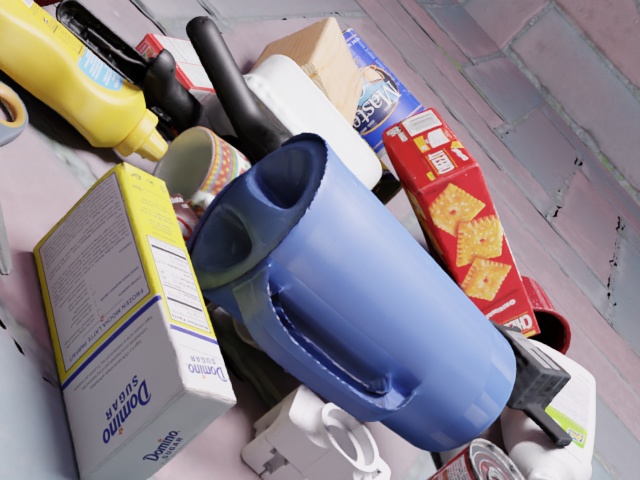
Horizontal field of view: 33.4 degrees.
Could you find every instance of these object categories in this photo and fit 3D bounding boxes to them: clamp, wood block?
[{"bbox_3d":[-0.051,-0.080,0.886,0.210,0.036,0.164,49,-20,37],"label":"clamp"},{"bbox_3d":[-0.135,-0.129,0.882,0.120,0.039,0.171,37,-4,34],"label":"clamp"},{"bbox_3d":[-0.017,-0.161,1.138,0.090,0.091,0.206,63,17,-19],"label":"wood block"}]

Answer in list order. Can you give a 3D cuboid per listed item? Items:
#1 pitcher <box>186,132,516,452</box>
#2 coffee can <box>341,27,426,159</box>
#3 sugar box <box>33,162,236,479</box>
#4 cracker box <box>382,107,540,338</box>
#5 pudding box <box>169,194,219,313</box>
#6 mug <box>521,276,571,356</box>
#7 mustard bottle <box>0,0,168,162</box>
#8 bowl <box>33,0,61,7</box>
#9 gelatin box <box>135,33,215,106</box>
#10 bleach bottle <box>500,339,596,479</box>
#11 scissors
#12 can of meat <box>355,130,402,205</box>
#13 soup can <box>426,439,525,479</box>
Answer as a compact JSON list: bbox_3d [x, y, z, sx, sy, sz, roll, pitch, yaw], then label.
[{"bbox_3d":[0.029,0.054,0.752,0.242,0.149,0.145,42,-18,-27],"label":"pitcher"},{"bbox_3d":[0.048,-0.171,1.292,0.140,0.103,0.102,47,22,-1],"label":"coffee can"},{"bbox_3d":[-0.114,0.047,0.628,0.048,0.093,0.176,23,33,-46],"label":"sugar box"},{"bbox_3d":[0.143,-0.010,1.114,0.164,0.072,0.213,-112,178,-61],"label":"cracker box"},{"bbox_3d":[-0.113,0.015,0.756,0.090,0.039,0.113,52,22,10],"label":"pudding box"},{"bbox_3d":[0.214,0.091,1.200,0.117,0.093,0.081,9,28,-13],"label":"mug"},{"bbox_3d":[-0.194,-0.126,0.814,0.191,0.058,0.096,40,8,-20],"label":"mustard bottle"},{"bbox_3d":[-0.266,-0.246,0.887,0.162,0.055,0.162,39,23,-21],"label":"bowl"},{"bbox_3d":[-0.131,-0.161,1.036,0.073,0.030,0.089,52,21,13],"label":"gelatin box"},{"bbox_3d":[0.215,0.181,1.032,0.102,0.068,0.250,28,20,6],"label":"bleach bottle"},{"bbox_3d":[-0.214,-0.053,0.713,0.096,0.016,0.202,10,44,-58],"label":"scissors"},{"bbox_3d":[0.034,-0.074,1.166,0.084,0.057,0.102,52,21,14],"label":"can of meat"},{"bbox_3d":[0.092,0.196,0.750,0.068,0.102,0.068,40,23,-21],"label":"soup can"}]
